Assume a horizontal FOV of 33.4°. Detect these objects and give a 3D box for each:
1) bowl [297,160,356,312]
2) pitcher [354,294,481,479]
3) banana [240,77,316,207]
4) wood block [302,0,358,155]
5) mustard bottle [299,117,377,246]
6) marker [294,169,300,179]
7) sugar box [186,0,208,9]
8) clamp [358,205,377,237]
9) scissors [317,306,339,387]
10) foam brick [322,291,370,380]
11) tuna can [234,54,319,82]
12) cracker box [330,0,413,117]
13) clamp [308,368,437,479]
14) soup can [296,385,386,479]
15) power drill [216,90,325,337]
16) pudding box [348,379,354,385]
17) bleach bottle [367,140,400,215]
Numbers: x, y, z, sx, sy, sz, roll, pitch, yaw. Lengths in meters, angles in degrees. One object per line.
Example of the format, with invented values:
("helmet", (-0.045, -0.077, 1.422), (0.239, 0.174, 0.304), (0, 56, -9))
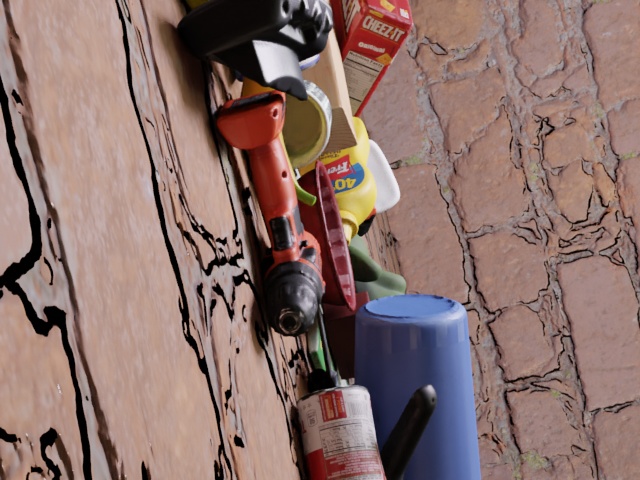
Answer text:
("bowl", (-0.007, 0.001, 1.109), (0.162, 0.055, 0.162), (-13, 90, -83))
("pitcher", (0.088, 0.180, 1.059), (0.144, 0.149, 0.243), (-29, 118, -67))
("banana", (-0.040, -0.126, 0.978), (0.037, 0.069, 0.198), (-92, -179, -66))
("wood block", (-0.023, -0.207, 1.239), (0.090, 0.090, 0.206), (62, 17, -63))
("mustard bottle", (0.017, -0.064, 1.263), (0.058, 0.096, 0.191), (68, 11, -45))
("marker", (-0.037, -0.085, 1.188), (0.121, 0.020, 0.020), (68, 11, -52))
("sugar box", (-0.092, -0.232, 0.911), (0.176, 0.048, 0.093), (42, 36, -76))
("clamp", (0.028, -0.035, 1.362), (0.172, 0.039, 0.120), (40, -29, 64))
("scissors", (0.011, 0.159, 1.065), (0.096, 0.016, 0.202), (-84, 164, -59))
("foam brick", (0.037, 0.104, 1.162), (0.051, 0.053, 0.078), (-93, 168, -65))
("tuna can", (-0.044, -0.180, 1.034), (0.086, 0.086, 0.034), (-84, 162, -69))
("cracker box", (0.032, -0.244, 1.373), (0.164, 0.072, 0.214), (-95, -151, -49))
("clamp", (0.053, 0.220, 0.975), (0.036, 0.165, 0.210), (-3, 85, -37))
("soup can", (0.020, 0.185, 0.928), (0.068, 0.068, 0.102), (60, 18, -66))
("power drill", (-0.039, -0.026, 0.910), (0.184, 0.057, 0.187), (-94, 172, -72))
("pudding box", (0.055, 0.148, 1.399), (0.090, 0.039, 0.113), (60, 18, -65))
("bleach bottle", (0.048, -0.066, 1.503), (0.251, 0.068, 0.102), (126, -59, -80))
